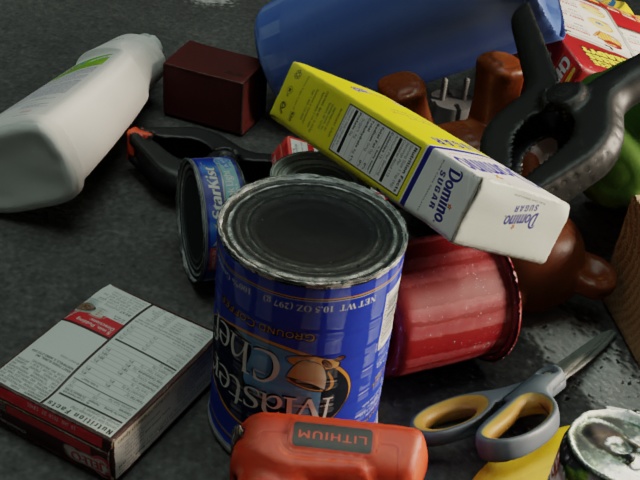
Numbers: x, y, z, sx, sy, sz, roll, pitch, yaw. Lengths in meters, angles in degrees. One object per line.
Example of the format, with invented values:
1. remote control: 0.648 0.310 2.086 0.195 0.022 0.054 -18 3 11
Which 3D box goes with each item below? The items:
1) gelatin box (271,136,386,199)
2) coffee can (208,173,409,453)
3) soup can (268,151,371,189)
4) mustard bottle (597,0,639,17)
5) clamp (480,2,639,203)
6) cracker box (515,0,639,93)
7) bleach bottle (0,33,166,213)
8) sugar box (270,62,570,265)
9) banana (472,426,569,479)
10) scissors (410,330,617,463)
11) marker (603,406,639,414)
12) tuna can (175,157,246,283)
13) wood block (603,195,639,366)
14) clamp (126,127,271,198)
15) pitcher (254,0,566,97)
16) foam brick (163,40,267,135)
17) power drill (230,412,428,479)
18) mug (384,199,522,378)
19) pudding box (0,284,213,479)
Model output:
1. gelatin box: 0.010 -0.031 0.781 0.089 0.030 0.073 15 44 -24
2. coffee can: -0.010 0.048 0.604 0.102 0.140 0.103 4 35 -3
3. soup can: -0.005 0.001 0.705 0.068 0.102 0.068 4 35 -3
4. mustard bottle: 0.259 -0.230 1.111 0.192 0.058 0.096 19 33 17
5. clamp: 0.160 -0.091 0.714 0.165 0.036 0.209 18 61 43
6. cracker box: 0.249 -0.152 0.960 0.164 0.072 0.214 15 32 -19
7. bleach bottle: -0.183 -0.111 0.857 0.103 0.068 0.250 -9 27 25
8. sugar box: 0.057 -0.049 0.642 0.093 0.048 0.176 11 17 -45
9. banana: 0.172 0.131 0.604 0.197 0.037 0.069 3 33 -4
10. scissors: 0.122 0.091 0.665 0.096 0.016 0.201 -7 10 25
11. marker: 0.232 0.119 0.646 0.121 0.020 0.020 9 35 4
12. tuna can: -0.074 -0.015 0.731 0.033 0.086 0.086 -5 36 -19
13. wood block: 0.312 0.030 0.724 0.206 0.090 0.091 0 36 -10
14. clamp: -0.066 -0.054 0.831 0.171 0.039 0.120 26 33 16
15. pitcher: 0.075 -0.190 0.898 0.243 0.149 0.145 -18 51 24
16. foam brick: -0.091 -0.132 0.925 0.078 0.051 0.053 18 38 16
17. power drill: 0.013 0.170 0.508 0.184 0.057 0.187 7 35 1
18. mug: 0.063 0.028 0.670 0.081 0.093 0.117 -10 82 -24
19. pudding box: -0.124 0.081 0.631 0.090 0.039 0.113 23 40 20
